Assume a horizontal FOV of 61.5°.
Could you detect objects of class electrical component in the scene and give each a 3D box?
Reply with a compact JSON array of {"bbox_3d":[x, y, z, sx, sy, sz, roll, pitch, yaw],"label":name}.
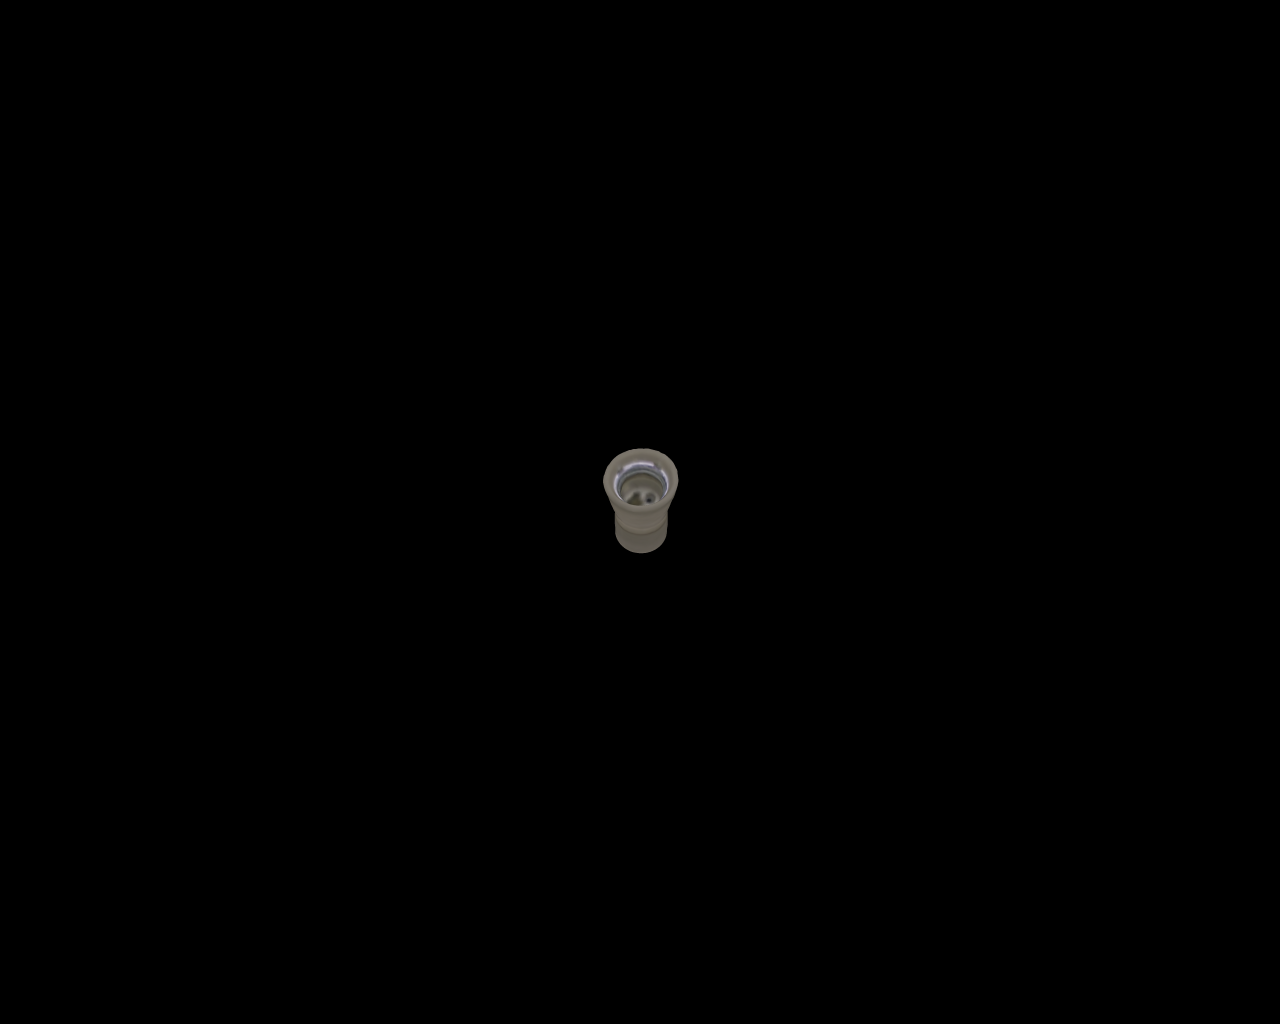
[{"bbox_3d":[0.001,-0.003,0.650,0.044,0.044,0.065,0,-33,0],"label":"electrical component"}]
